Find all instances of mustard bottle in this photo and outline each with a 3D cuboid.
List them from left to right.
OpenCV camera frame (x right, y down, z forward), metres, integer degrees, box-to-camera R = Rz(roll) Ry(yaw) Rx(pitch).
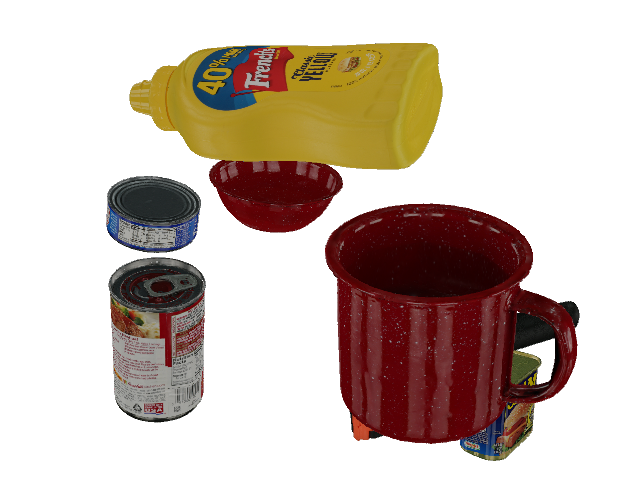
[{"bbox_3d":[-0.029,-0.084,0.646,0.192,0.058,0.096,4,40,21],"label":"mustard bottle"}]

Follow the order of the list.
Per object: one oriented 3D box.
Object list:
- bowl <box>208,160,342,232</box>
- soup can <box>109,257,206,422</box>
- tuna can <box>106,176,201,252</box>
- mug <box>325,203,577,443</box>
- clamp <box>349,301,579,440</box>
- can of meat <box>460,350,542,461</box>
[{"bbox_3d":[-0.056,-0.053,1.291,0.162,0.055,0.162,4,26,-2],"label":"bowl"},{"bbox_3d":[-0.118,0.073,0.779,0.068,0.102,0.068,3,31,-2],"label":"soup can"},{"bbox_3d":[-0.154,-0.024,0.984,0.086,0.034,0.086,8,31,-5],"label":"tuna can"},{"bbox_3d":[0.060,0.041,0.491,0.117,0.081,0.093,12,31,23],"label":"mug"},{"bbox_3d":[0.076,0.076,0.811,0.165,0.036,0.209,22,40,34],"label":"clamp"},{"bbox_3d":[0.186,0.170,1.111,0.058,0.084,0.101,12,20,33],"label":"can of meat"}]
